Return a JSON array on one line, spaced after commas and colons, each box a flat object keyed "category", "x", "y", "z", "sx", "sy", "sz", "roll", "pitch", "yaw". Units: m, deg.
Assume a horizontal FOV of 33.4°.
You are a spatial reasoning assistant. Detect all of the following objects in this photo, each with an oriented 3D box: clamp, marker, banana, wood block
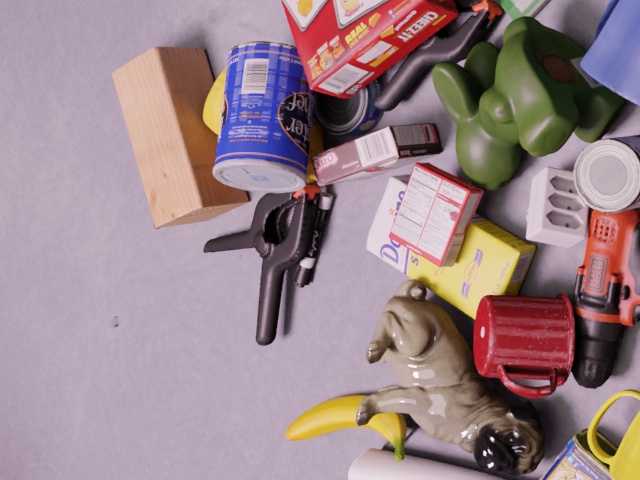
[{"category": "clamp", "x": 0.110, "y": -0.224, "z": 1.129, "sx": 0.172, "sy": 0.039, "sz": 0.120, "roll": -28, "pitch": 77, "yaw": 34}, {"category": "marker", "x": -0.008, "y": 0.002, "z": 1.269, "sx": 0.020, "sy": 0.020, "sz": 0.121, "roll": 28, "pitch": 113, "yaw": 32}, {"category": "banana", "x": 0.036, "y": 0.210, "z": 1.238, "sx": 0.198, "sy": 0.069, "sz": 0.037, "roll": -4, "pitch": 130, "yaw": 50}, {"category": "clamp", "x": -0.057, "y": 0.017, "z": 1.286, "sx": 0.210, "sy": 0.036, "sz": 0.165, "roll": -47, "pitch": 62, "yaw": 39}, {"category": "wood block", "x": -0.175, "y": -0.129, "z": 1.338, "sx": 0.090, "sy": 0.090, "sz": 0.206, "roll": -21, "pitch": 83, "yaw": 39}]

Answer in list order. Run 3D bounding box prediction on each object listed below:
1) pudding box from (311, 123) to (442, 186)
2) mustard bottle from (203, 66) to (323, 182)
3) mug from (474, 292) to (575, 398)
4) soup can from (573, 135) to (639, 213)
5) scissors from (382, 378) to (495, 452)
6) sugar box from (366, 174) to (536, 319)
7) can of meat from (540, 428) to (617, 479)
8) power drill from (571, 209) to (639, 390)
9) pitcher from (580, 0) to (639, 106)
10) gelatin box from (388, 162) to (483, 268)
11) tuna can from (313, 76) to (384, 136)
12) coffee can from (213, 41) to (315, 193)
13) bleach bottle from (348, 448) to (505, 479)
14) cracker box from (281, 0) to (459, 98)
[{"category": "pudding box", "x": 0.061, "y": -0.092, "z": 1.154, "sx": 0.114, "sy": 0.089, "sz": 0.039, "roll": -16, "pitch": 88, "yaw": 39}, {"category": "mustard bottle", "x": -0.052, "y": -0.127, "z": 1.260, "sx": 0.192, "sy": 0.058, "sz": 0.096, "roll": 42, "pitch": 112, "yaw": 26}, {"category": "mug", "x": 0.198, "y": 0.105, "z": 1.043, "sx": 0.093, "sy": 0.081, "sz": 0.117, "roll": 97, "pitch": 176, "yaw": -48}, {"category": "soup can", "x": 0.283, "y": -0.062, "z": 0.972, "sx": 0.069, "sy": 0.102, "sz": 0.068, "roll": 7, "pitch": 101, "yaw": 38}, {"category": "scissors", "x": 0.129, "y": 0.200, "z": 1.191, "sx": 0.096, "sy": 0.016, "sz": 0.202, "roll": 36, "pitch": 118, "yaw": 30}, {"category": "sugar box", "x": 0.135, "y": 0.009, "z": 1.138, "sx": 0.176, "sy": 0.048, "sz": 0.093, "roll": 32, "pitch": 115, "yaw": 30}, {"category": "can of meat", "x": 0.272, "y": 0.251, "z": 1.058, "sx": 0.102, "sy": 0.057, "sz": 0.084, "roll": 43, "pitch": 119, "yaw": 26}, {"category": "power drill", "x": 0.324, "y": 0.068, "z": 0.988, "sx": 0.188, "sy": 0.057, "sz": 0.184, "roll": 14, "pitch": 105, "yaw": 37}, {"category": "pitcher", "x": 0.330, "y": -0.226, "z": 0.905, "sx": 0.149, "sy": 0.144, "sz": 0.243, "roll": 33, "pitch": 113, "yaw": 17}, {"category": "gelatin box", "x": 0.119, "y": -0.027, "z": 1.100, "sx": 0.073, "sy": 0.030, "sz": 0.089, "roll": 31, "pitch": 110, "yaw": 34}, {"category": "tuna can", "x": 0.030, "y": -0.160, "z": 1.205, "sx": 0.086, "sy": 0.033, "sz": 0.086, "roll": 6, "pitch": 100, "yaw": 38}, {"category": "coffee can", "x": -0.059, "y": -0.132, "z": 1.171, "sx": 0.103, "sy": 0.102, "sz": 0.140, "roll": -5, "pitch": 73, "yaw": 39}, {"category": "bleach bottle", "x": 0.153, "y": 0.296, "z": 1.157, "sx": 0.251, "sy": 0.068, "sz": 0.102, "roll": 5, "pitch": 113, "yaw": 34}, {"category": "cracker box", "x": 0.037, "y": -0.283, "z": 1.131, "sx": 0.164, "sy": 0.071, "sz": 0.214, "roll": -35, "pitch": 61, "yaw": 35}]
